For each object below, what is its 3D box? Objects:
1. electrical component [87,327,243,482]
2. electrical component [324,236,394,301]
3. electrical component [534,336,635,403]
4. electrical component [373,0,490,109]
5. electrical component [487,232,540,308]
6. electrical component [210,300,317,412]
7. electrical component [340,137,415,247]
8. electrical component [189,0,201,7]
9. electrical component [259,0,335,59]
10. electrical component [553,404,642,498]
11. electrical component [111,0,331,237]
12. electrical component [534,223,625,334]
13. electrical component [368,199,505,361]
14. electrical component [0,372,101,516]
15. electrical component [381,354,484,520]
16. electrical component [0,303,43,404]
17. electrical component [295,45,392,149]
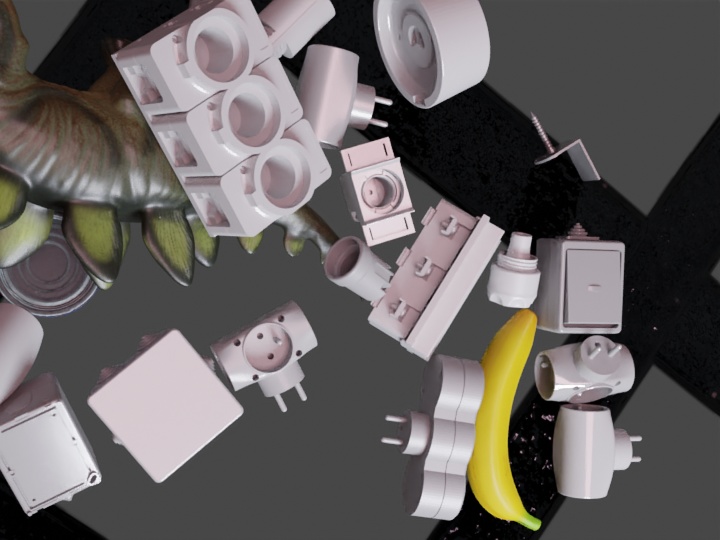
[{"bbox_3d":[-0.156,0.104,0.855,0.100,0.048,0.099,-40,102,-10],"label":"electrical component"},{"bbox_3d":[0.000,0.000,0.867,0.046,0.040,0.040,35,82,-42],"label":"electrical component"},{"bbox_3d":[0.202,0.082,0.939,0.077,0.079,0.044,-4,64,-15],"label":"electrical component"},{"bbox_3d":[0.063,-0.192,0.875,0.060,0.108,0.108,-23,98,-19],"label":"electrical component"},{"bbox_3d":[0.135,-0.001,0.929,0.043,0.043,0.062,4,104,-15],"label":"electrical component"},{"bbox_3d":[-0.071,0.077,0.880,0.077,0.044,0.079,-29,100,-12],"label":"electrical component"},{"bbox_3d":[0.012,-0.064,0.886,0.042,0.064,0.081,-17,96,-11],"label":"electrical component"},{"bbox_3d":[-0.122,-0.226,0.854,0.048,0.048,0.062,17,95,-15],"label":"electrical component"},{"bbox_3d":[-0.063,-0.194,0.870,0.081,0.043,0.043,-46,103,-9],"label":"electrical component"},{"bbox_3d":[0.216,0.161,0.962,0.079,0.043,0.077,1,92,-16],"label":"electrical component"},{"bbox_3d":[-0.093,-0.109,0.765,0.089,0.062,0.150,-41,117,-31],"label":"electrical component"},{"bbox_3d":[0.193,0.007,0.940,0.062,0.061,0.096,1,92,-15],"label":"electrical component"},{"bbox_3d":[0.062,0.007,0.902,0.063,0.078,0.121,31,84,8],"label":"electrical component"},{"bbox_3d":[-0.243,0.135,0.825,0.062,0.061,0.096,-25,118,-13],"label":"electrical component"},{"bbox_3d":[0.054,0.139,0.912,0.074,0.052,0.138,11,90,-15],"label":"electrical component"},{"bbox_3d":[-0.293,0.065,0.811,0.079,0.077,0.043,5,134,20],"label":"electrical component"},{"bbox_3d":[-0.012,-0.138,0.887,0.079,0.043,0.077,12,89,-15],"label":"electrical component"}]
